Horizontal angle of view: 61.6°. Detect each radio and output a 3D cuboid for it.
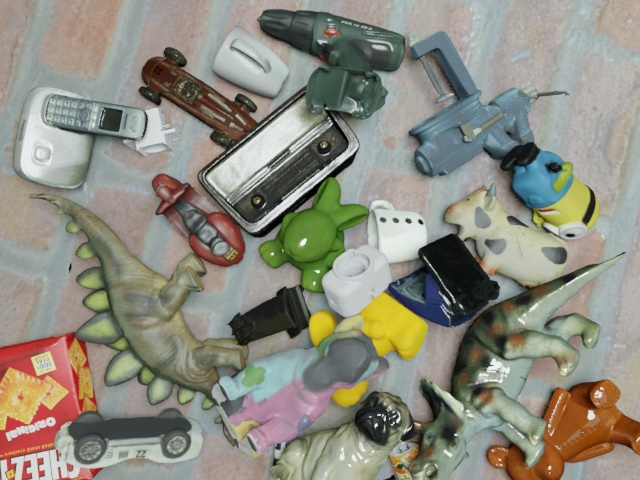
[{"bbox_3d":[-0.058,-0.115,0.826,0.229,0.073,0.131,-40,87,-2],"label":"radio"}]

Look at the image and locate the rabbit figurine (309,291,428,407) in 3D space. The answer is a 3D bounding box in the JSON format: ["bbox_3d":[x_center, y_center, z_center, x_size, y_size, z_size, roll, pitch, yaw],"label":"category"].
[{"bbox_3d":[0.057,0.156,0.789,0.162,0.122,0.173,33,88,6],"label":"rabbit figurine"}]

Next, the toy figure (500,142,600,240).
[{"bbox_3d":[0.348,-0.074,0.797,0.089,0.082,0.180,-44,112,5],"label":"toy figure"}]

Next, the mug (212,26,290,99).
[{"bbox_3d":[-0.099,-0.270,0.824,0.107,0.109,0.081,29,81,-12],"label":"mug"}]

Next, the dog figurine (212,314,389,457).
[{"bbox_3d":[-0.020,0.185,0.712,0.219,0.191,0.108,-24,78,-24],"label":"dog figurine"}]

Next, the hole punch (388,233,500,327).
[{"bbox_3d":[0.175,0.068,0.763,0.116,0.142,0.092,54,128,16],"label":"hole punch"}]

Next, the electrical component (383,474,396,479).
[{"bbox_3d":[0.073,0.435,0.803,0.134,0.058,0.115,-21,85,-2],"label":"electrical component"}]

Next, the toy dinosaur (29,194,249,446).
[{"bbox_3d":[-0.255,0.105,0.797,0.198,0.105,0.471,-30,88,-2],"label":"toy dinosaur"}]

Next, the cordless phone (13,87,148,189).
[{"bbox_3d":[-0.352,-0.145,0.809,0.184,0.088,0.146,9,86,7],"label":"cordless phone"}]

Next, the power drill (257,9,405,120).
[{"bbox_3d":[0.015,-0.267,0.795,0.232,0.207,0.085,7,130,-8],"label":"power drill"}]

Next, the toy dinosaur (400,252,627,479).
[{"bbox_3d":[0.259,0.172,0.765,0.192,0.131,0.404,25,82,33],"label":"toy dinosaur"}]

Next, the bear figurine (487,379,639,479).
[{"bbox_3d":[0.355,0.297,0.779,0.196,0.132,0.120,-37,85,-8],"label":"bear figurine"}]

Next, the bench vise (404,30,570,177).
[{"bbox_3d":[0.215,-0.216,0.808,0.224,0.129,0.240,-31,97,4],"label":"bench vise"}]

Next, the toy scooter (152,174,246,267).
[{"bbox_3d":[-0.186,-0.033,0.791,0.184,0.135,0.075,45,86,1],"label":"toy scooter"}]

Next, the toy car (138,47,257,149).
[{"bbox_3d":[-0.191,-0.222,0.844,0.202,0.053,0.089,34,84,3],"label":"toy car"}]

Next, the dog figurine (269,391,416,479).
[{"bbox_3d":[0.034,0.286,0.767,0.121,0.173,0.190,43,78,-38],"label":"dog figurine"}]

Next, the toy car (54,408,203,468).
[{"bbox_3d":[-0.269,0.284,0.769,0.202,0.074,0.056,7,102,-27],"label":"toy car"}]

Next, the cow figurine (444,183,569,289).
[{"bbox_3d":[0.281,-0.004,0.817,0.195,0.085,0.127,24,93,4],"label":"cow figurine"}]

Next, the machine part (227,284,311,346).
[{"bbox_3d":[-0.070,0.116,0.802,0.139,0.039,0.084,-13,92,-40],"label":"machine part"}]

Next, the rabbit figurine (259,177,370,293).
[{"bbox_3d":[-0.002,-0.002,0.771,0.121,0.170,0.159,43,88,3],"label":"rabbit figurine"}]
